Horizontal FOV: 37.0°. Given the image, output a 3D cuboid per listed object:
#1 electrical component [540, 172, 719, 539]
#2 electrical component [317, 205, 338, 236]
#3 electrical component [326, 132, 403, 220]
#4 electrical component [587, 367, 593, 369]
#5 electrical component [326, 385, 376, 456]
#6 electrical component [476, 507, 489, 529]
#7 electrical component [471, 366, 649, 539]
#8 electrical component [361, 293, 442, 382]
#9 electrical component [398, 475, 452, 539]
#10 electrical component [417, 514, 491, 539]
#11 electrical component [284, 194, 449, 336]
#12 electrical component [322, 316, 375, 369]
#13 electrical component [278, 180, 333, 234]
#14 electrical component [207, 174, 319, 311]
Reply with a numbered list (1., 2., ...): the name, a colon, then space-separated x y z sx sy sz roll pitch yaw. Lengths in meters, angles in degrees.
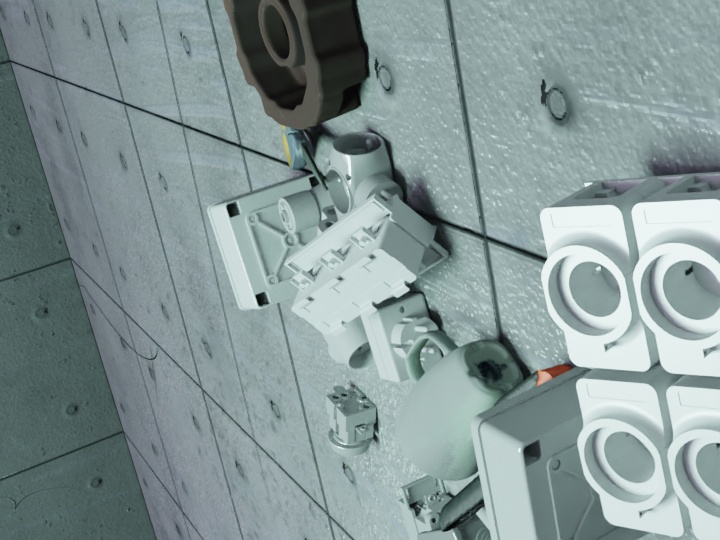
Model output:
1. electrical component: 0.166 0.048 0.561 0.105 0.060 0.186 0 110 46
2. electrical component: -0.008 -0.014 0.961 0.078 0.058 0.057 51 149 38
3. electrical component: 0.009 -0.064 0.893 0.079 0.044 0.077 43 146 48
4. electrical component: 0.159 0.044 0.641 0.062 0.043 0.043 19 127 46
5. electrical component: -0.010 0.161 1.133 0.066 0.048 0.055 40 136 51
6. electrical component: 0.125 0.172 0.824 0.065 0.047 0.076 49 150 42
7. electrical component: 0.134 0.128 0.683 0.056 0.109 0.108 22 129 58
8. electrical component: 0.043 0.058 0.915 0.077 0.047 0.065 -1 108 67
9. electrical component: 0.073 0.236 1.008 0.064 0.042 0.081 7 115 65
10. electrical component: 0.100 0.257 0.924 0.099 0.048 0.100 68 158 9
11. electrical component: 0.000 0.000 0.870 0.079 0.063 0.121 37 135 -19
12. electrical component: -0.012 0.065 1.057 0.077 0.043 0.079 55 154 33
13. electrical component: -0.042 -0.058 0.989 0.044 0.065 0.044 49 150 41
14. electrical component: -0.078 -0.028 1.043 0.056 0.109 0.108 -3 106 64
